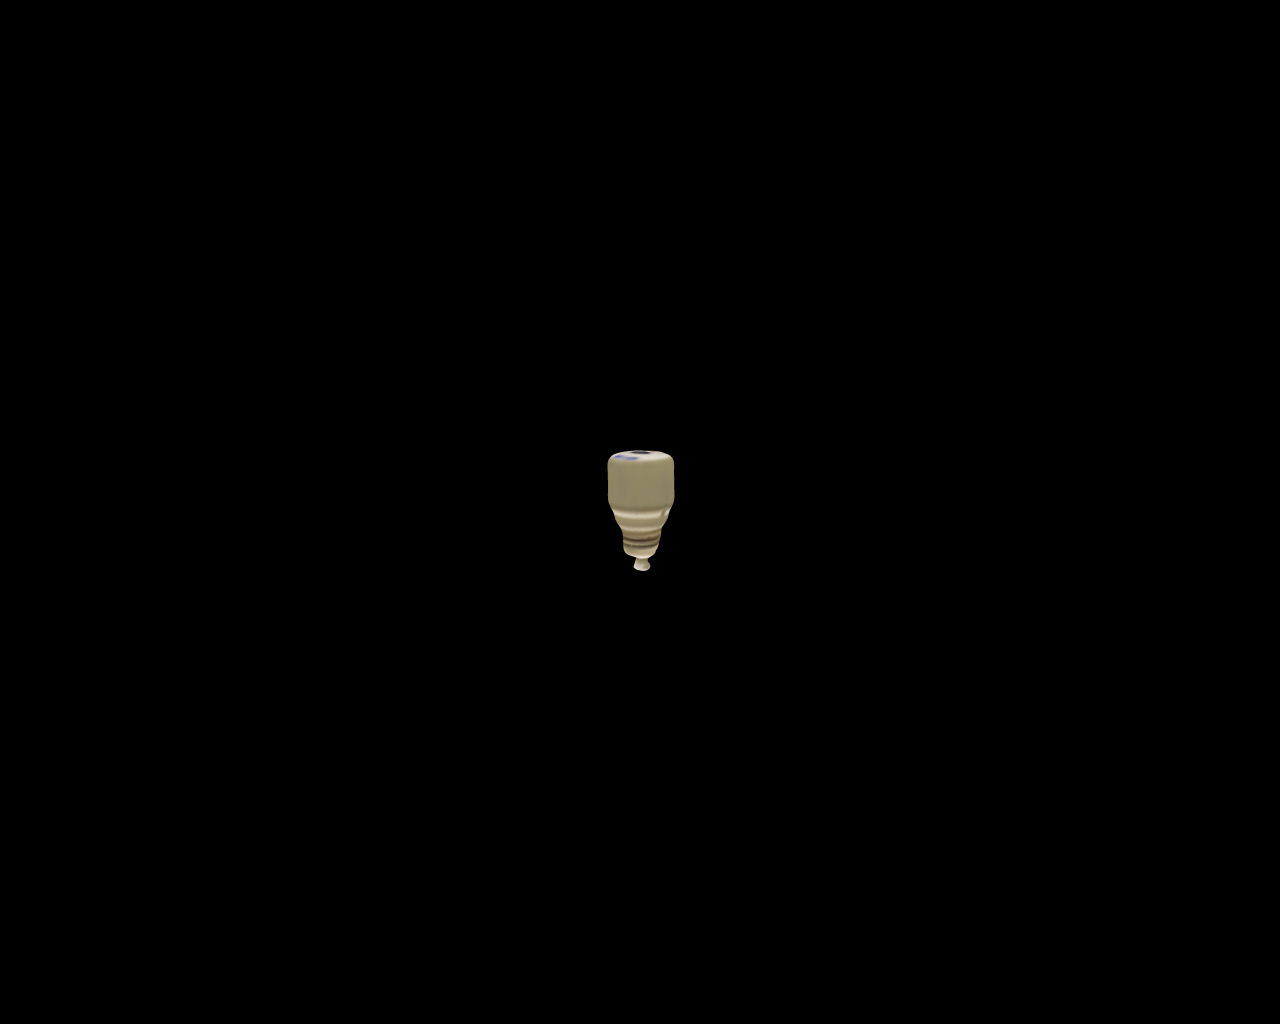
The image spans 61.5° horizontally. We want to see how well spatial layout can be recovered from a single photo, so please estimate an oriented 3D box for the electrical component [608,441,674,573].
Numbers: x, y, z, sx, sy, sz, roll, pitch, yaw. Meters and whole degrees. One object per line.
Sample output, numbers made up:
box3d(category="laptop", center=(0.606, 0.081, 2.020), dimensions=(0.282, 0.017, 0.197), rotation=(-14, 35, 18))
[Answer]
box3d(category="electrical component", center=(0.001, -0.003, 0.650), dimensions=(0.040, 0.078, 0.040), rotation=(0, 11, 0))
